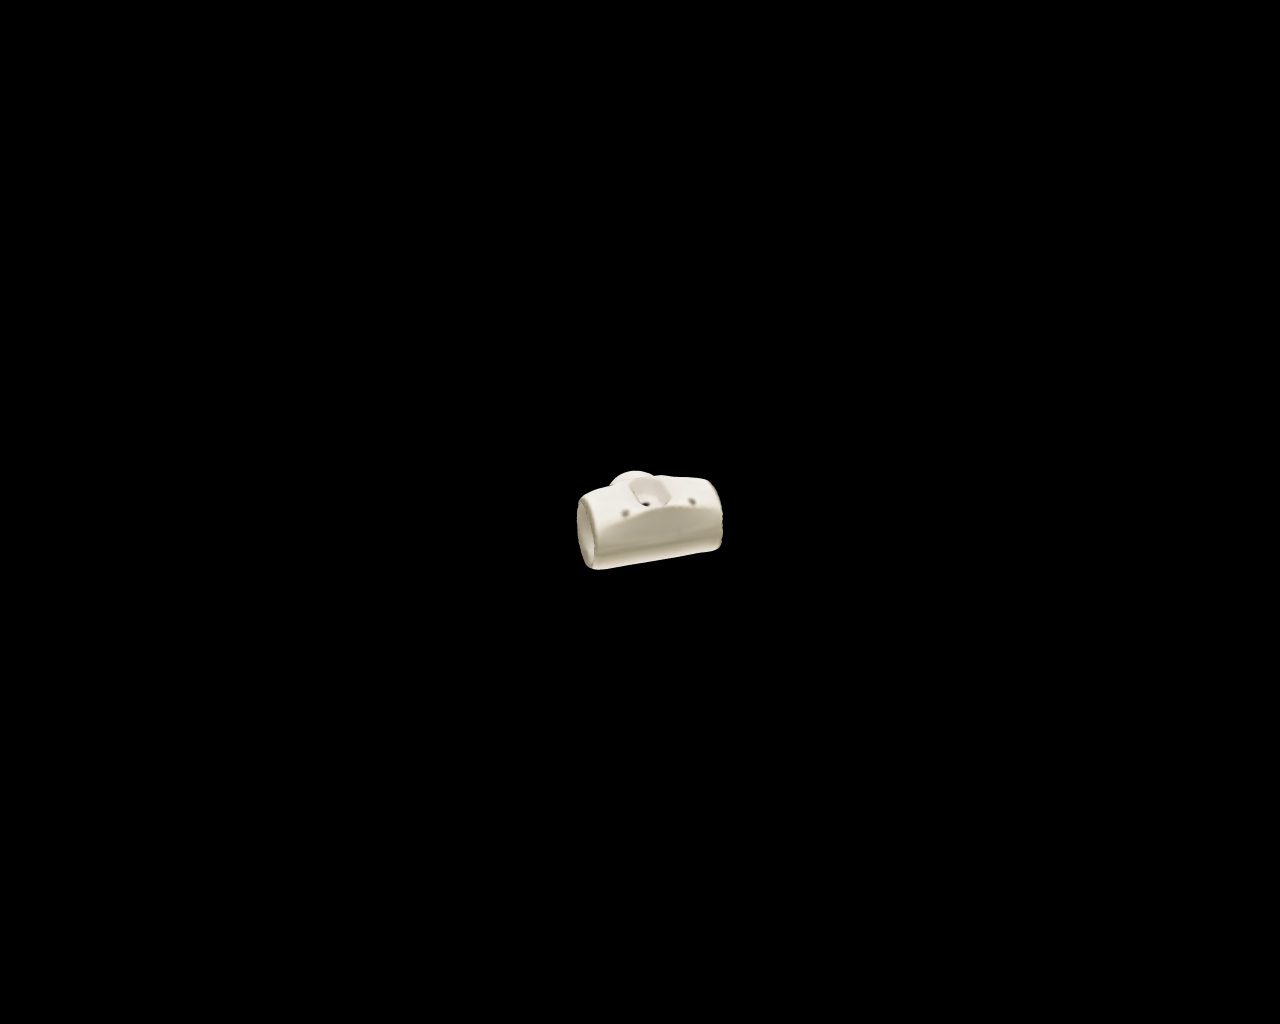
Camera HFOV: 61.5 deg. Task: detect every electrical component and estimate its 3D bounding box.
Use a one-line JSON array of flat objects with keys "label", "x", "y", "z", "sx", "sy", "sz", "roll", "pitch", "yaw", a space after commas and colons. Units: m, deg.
[{"label": "electrical component", "x": 0.001, "y": -0.003, "z": 0.650, "sx": 0.077, "sy": 0.043, "sz": 0.079, "roll": -8, "pitch": 32, "yaw": -14}]
